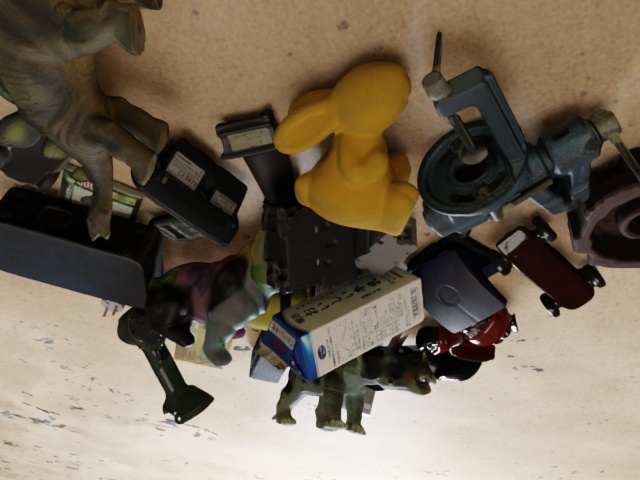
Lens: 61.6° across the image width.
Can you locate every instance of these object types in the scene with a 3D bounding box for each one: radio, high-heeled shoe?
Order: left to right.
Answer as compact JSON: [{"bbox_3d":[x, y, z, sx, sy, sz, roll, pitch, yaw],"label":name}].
[{"bbox_3d":[-0.346,0.014,0.770,0.230,0.073,0.131,15,140,-5],"label":"radio"},{"bbox_3d":[0.174,0.226,1.013,0.145,0.086,0.249,-13,-173,-41],"label":"high-heeled shoe"}]

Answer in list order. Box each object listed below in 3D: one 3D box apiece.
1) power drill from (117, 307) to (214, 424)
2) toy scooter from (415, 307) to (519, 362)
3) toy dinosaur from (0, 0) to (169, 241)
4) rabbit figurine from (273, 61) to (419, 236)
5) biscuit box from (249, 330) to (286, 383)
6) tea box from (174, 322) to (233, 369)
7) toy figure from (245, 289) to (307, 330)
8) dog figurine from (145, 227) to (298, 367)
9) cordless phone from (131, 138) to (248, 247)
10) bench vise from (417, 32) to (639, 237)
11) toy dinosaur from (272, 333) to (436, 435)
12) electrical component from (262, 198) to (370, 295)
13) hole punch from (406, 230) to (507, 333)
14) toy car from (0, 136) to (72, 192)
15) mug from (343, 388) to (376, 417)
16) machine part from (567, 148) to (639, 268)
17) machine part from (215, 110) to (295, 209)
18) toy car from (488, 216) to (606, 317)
[{"bbox_3d":[-0.261,0.199,0.890,0.232,0.086,0.207,-6,119,56],"label":"power drill"},{"bbox_3d":[0.257,0.152,0.877,0.135,0.075,0.184,21,142,-17],"label":"toy scooter"},{"bbox_3d":[-0.245,-0.196,0.472,0.199,0.105,0.470,3,124,-4],"label":"toy dinosaur"},{"bbox_3d":[0.038,-0.111,0.577,0.162,0.122,0.173,16,128,4],"label":"rabbit figurine"},{"bbox_3d":[-0.084,0.198,0.990,0.063,0.059,0.202,13,142,-11],"label":"biscuit box"},{"bbox_3d":[-0.201,0.160,0.958,0.098,0.068,0.169,16,142,-10],"label":"tea box"},{"bbox_3d":[-0.102,0.103,0.864,0.180,0.082,0.089,17,143,-9],"label":"toy figure"},{"bbox_3d":[-0.124,0.047,0.739,0.192,0.108,0.219,29,110,2],"label":"dog figurine"},{"bbox_3d":[-0.197,-0.049,0.703,0.146,0.089,0.184,37,151,-33],"label":"cordless phone"},{"bbox_3d":[0.185,-0.095,0.547,0.224,0.129,0.240,-20,140,29],"label":"bench vise"},{"bbox_3d":[0.014,0.249,0.984,0.131,0.192,0.405,25,155,-31],"label":"toy dinosaur"},{"bbox_3d":[-0.001,-0.002,0.669,0.134,0.058,0.114,-13,111,-28],"label":"electrical component"},{"bbox_3d":[0.193,0.062,0.765,0.116,0.092,0.142,27,141,-18],"label":"hole punch"},{"bbox_3d":[-0.324,-0.120,0.641,0.202,0.056,0.073,-26,136,36],"label":"toy car"},{"bbox_3d":[0.060,0.313,1.110,0.107,0.081,0.109,16,148,8],"label":"mug"},{"bbox_3d":[0.390,-0.032,0.642,0.179,0.056,0.179,3,142,3],"label":"machine part"},{"bbox_3d":[-0.067,-0.093,0.652,0.084,0.039,0.138,-15,135,13],"label":"machine part"},{"bbox_3d":[0.312,0.037,0.741,0.202,0.053,0.089,33,120,-28],"label":"toy car"}]
